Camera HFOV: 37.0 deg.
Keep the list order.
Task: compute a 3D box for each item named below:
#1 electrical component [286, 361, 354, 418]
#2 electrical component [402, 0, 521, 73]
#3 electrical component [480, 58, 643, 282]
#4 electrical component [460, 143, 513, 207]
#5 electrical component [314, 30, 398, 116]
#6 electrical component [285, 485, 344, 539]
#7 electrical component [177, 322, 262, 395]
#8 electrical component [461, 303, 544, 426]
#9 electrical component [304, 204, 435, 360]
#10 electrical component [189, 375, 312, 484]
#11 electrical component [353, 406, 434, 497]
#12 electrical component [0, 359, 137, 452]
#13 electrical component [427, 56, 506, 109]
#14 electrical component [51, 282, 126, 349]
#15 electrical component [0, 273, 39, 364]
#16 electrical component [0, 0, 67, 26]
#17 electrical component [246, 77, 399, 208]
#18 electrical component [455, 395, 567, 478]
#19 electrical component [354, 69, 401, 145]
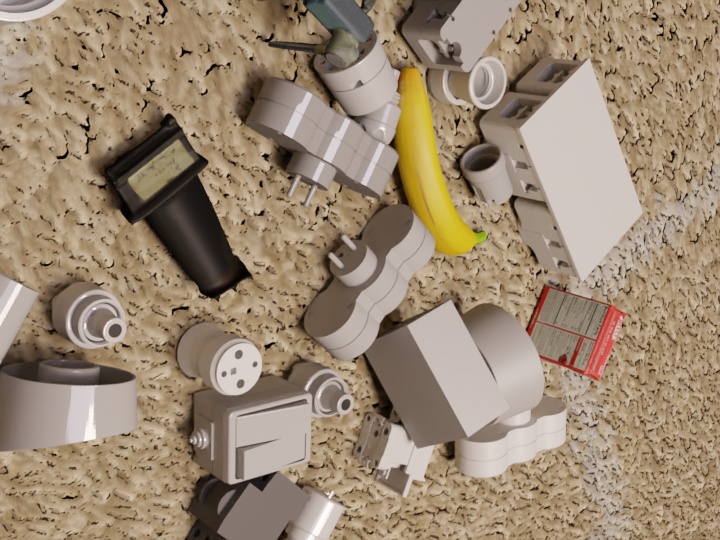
[{"bbox_3d":[-0.031,0.102,0.893,0.043,0.062,0.043,-13,110,-38],"label":"electrical component"},{"bbox_3d":[0.083,-0.215,0.902,0.089,0.056,0.050,-54,130,-15],"label":"electrical component"},{"bbox_3d":[0.192,-0.096,1.028,0.105,0.060,0.186,-45,127,-22],"label":"electrical component"},{"bbox_3d":[0.117,-0.086,0.980,0.040,0.040,0.046,-48,135,-20],"label":"electrical component"},{"bbox_3d":[-0.002,-0.155,0.850,0.055,0.055,0.047,-49,132,-19],"label":"electrical component"},{"bbox_3d":[-0.045,0.224,0.931,0.040,0.040,0.078,36,79,-41],"label":"electrical component"},{"bbox_3d":[-0.107,0.068,0.823,0.045,0.055,0.045,-13,111,-38],"label":"electrical component"},{"bbox_3d":[0.109,0.091,0.983,0.060,0.108,0.108,-24,117,-27],"label":"electrical component"},{"bbox_3d":[0.000,0.000,0.897,0.138,0.052,0.073,-55,130,-14],"label":"electrical component"},{"bbox_3d":[-0.088,0.127,0.852,0.096,0.061,0.061,-9,108,-39],"label":"electrical component"},{"bbox_3d":[0.032,0.159,0.978,0.064,0.042,0.081,19,89,-38],"label":"electrical component"},{"bbox_3d":[-0.200,0.095,0.727,0.099,0.099,0.064,3,94,-41],"label":"electrical component"},{"bbox_3d":[0.091,-0.163,0.925,0.045,0.055,0.045,-13,110,-37],"label":"electrical component"},{"bbox_3d":[-0.184,0.034,0.743,0.043,0.062,0.043,-13,111,-38],"label":"electrical component"},{"bbox_3d":[-0.249,0.041,0.702,0.043,0.043,0.081,33,80,-41],"label":"electrical component"},{"bbox_3d":[-0.217,-0.200,0.648,0.108,0.060,0.108,-12,110,-37],"label":"electrical component"},{"bbox_3d":[-0.034,-0.086,0.842,0.138,0.052,0.073,29,83,-42],"label":"electrical component"},{"bbox_3d":[0.151,0.148,1.068,0.138,0.052,0.073,-15,112,-37],"label":"electrical component"},{"bbox_3d":[0.018,-0.136,0.885,0.035,0.035,0.061,20,87,-42],"label":"electrical component"}]
